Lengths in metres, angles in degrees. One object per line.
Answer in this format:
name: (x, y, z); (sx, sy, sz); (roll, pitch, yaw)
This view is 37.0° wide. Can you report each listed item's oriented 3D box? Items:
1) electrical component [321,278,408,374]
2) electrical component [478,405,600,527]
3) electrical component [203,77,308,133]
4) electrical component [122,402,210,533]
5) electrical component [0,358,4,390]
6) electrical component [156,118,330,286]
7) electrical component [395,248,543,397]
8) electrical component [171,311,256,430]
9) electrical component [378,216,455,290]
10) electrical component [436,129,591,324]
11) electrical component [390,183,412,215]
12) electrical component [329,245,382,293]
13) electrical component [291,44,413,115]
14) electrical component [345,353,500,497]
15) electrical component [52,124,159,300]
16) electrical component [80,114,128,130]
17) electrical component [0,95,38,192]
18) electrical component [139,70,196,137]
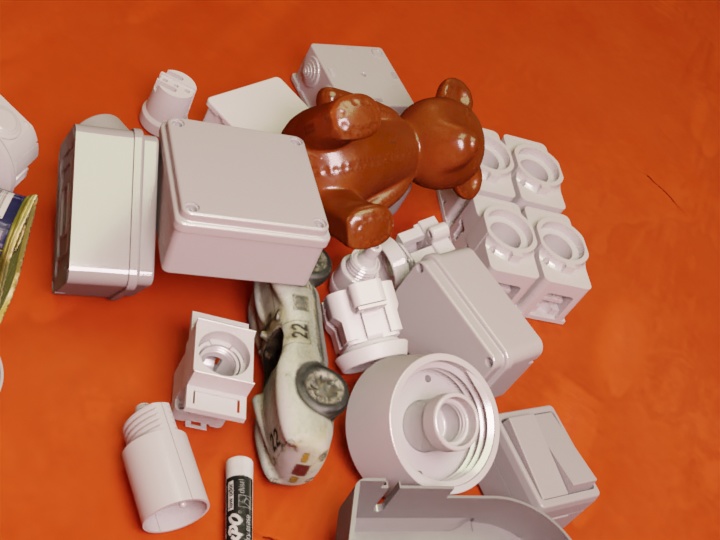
electrical component: (0.004, 0.045, 0.823); (0.058, 0.078, 0.057); (-12, 77, -16)
electrical component: (0.126, 0.144, 0.810); (0.062, 0.061, 0.096); (-4, 53, -34)
electrical component: (-0.081, -0.112, 0.932); (0.099, 0.048, 0.100); (47, 44, 15)
electrical component: (-0.129, 0.122, 0.690); (0.043, 0.043, 0.081); (-3, 53, -33)
electrical component: (-0.272, 0.070, 0.655); (0.099, 0.064, 0.099); (29, 32, -20)
electrical component: (-0.087, -0.048, 0.757); (0.109, 0.056, 0.108); (6, 43, -24)
electrical component: (0.079, 0.047, 0.859); (0.057, 0.078, 0.113); (-13, 59, -42)
electrical component: (-0.102, 0.073, 0.737); (0.042, 0.063, 0.081); (15, 45, -18)
electrical component: (0.043, -0.011, 0.906); (0.055, 0.066, 0.048); (-21, 64, -20)
electrical component: (0.138, -0.049, 0.997); (0.105, 0.060, 0.186); (11, 46, -22)
electrical component: (0.005, -0.095, 0.964); (0.059, 0.053, 0.095); (-1, 52, -32)
electrical component: (0.000, 0.000, 0.867); (0.035, 0.061, 0.035); (17, 45, -17)
electrical component: (-0.006, -0.171, 1.032); (0.100, 0.048, 0.099); (-4, 54, -34)
electrical component: (0.051, 0.110, 0.765); (0.108, 0.060, 0.108); (9, 74, -33)
electrical component: (-0.179, -0.039, 0.755); (0.057, 0.078, 0.113); (4, 80, -24)
electrical component: (-0.196, -0.088, 0.837); (0.055, 0.055, 0.047); (-18, 58, -41)
electrical component: (-0.275, -0.085, 0.768); (0.080, 0.080, 0.051); (30, 37, -4)
electrical component: (-0.162, -0.141, 0.911); (0.040, 0.046, 0.040); (17, 45, -17)
